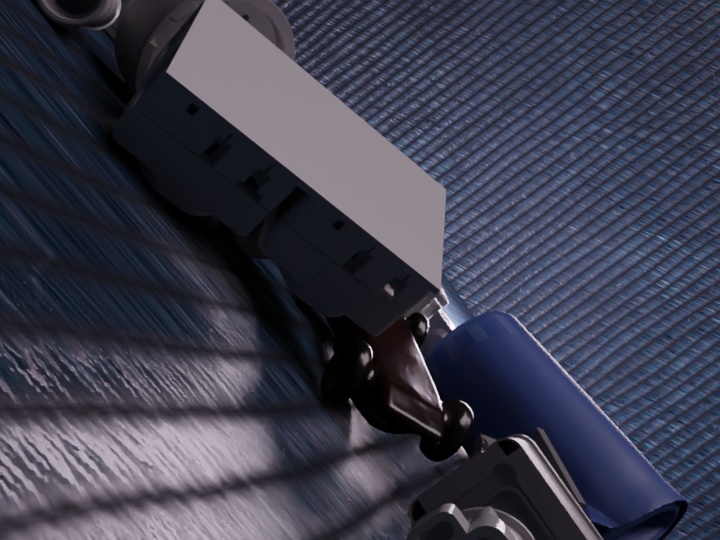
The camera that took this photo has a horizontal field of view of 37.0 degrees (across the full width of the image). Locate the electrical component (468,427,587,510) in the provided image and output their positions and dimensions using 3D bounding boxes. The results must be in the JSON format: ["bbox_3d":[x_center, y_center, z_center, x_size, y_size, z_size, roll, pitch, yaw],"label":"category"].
[{"bbox_3d":[0.110,0.163,0.746,0.063,0.078,0.121,22,12,-9],"label":"electrical component"}]

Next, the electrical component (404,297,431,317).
[{"bbox_3d":[0.000,0.000,0.851,0.113,0.057,0.078,54,-2,6],"label":"electrical component"}]

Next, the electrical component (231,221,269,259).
[{"bbox_3d":[-0.066,-0.039,0.688,0.044,0.044,0.065,51,2,-27],"label":"electrical component"}]

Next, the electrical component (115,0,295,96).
[{"bbox_3d":[-0.103,-0.141,0.683,0.060,0.108,0.108,50,2,40],"label":"electrical component"}]

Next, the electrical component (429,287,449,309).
[{"bbox_3d":[0.054,0.025,1.158,0.053,0.059,0.095,52,6,-9],"label":"electrical component"}]

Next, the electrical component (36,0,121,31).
[{"bbox_3d":[-0.164,-0.162,0.637,0.044,0.044,0.065,53,1,-7],"label":"electrical component"}]

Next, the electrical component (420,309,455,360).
[{"bbox_3d":[0.077,0.077,1.080,0.080,0.051,0.080,53,6,-8],"label":"electrical component"}]

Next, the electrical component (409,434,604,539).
[{"bbox_3d":[0.090,0.156,0.597,0.113,0.078,0.057,55,9,17],"label":"electrical component"}]

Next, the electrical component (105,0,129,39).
[{"bbox_3d":[-0.148,-0.167,0.776,0.081,0.042,0.063,50,3,-38],"label":"electrical component"}]

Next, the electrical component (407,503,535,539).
[{"bbox_3d":[0.057,0.144,0.505,0.078,0.058,0.057,54,8,6],"label":"electrical component"}]

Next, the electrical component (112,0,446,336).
[{"bbox_3d":[-0.040,-0.056,0.611,0.186,0.060,0.105,38,31,-19],"label":"electrical component"}]

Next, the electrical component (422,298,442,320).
[{"bbox_3d":[0.044,0.047,0.945,0.035,0.061,0.035,53,6,-7],"label":"electrical component"}]
